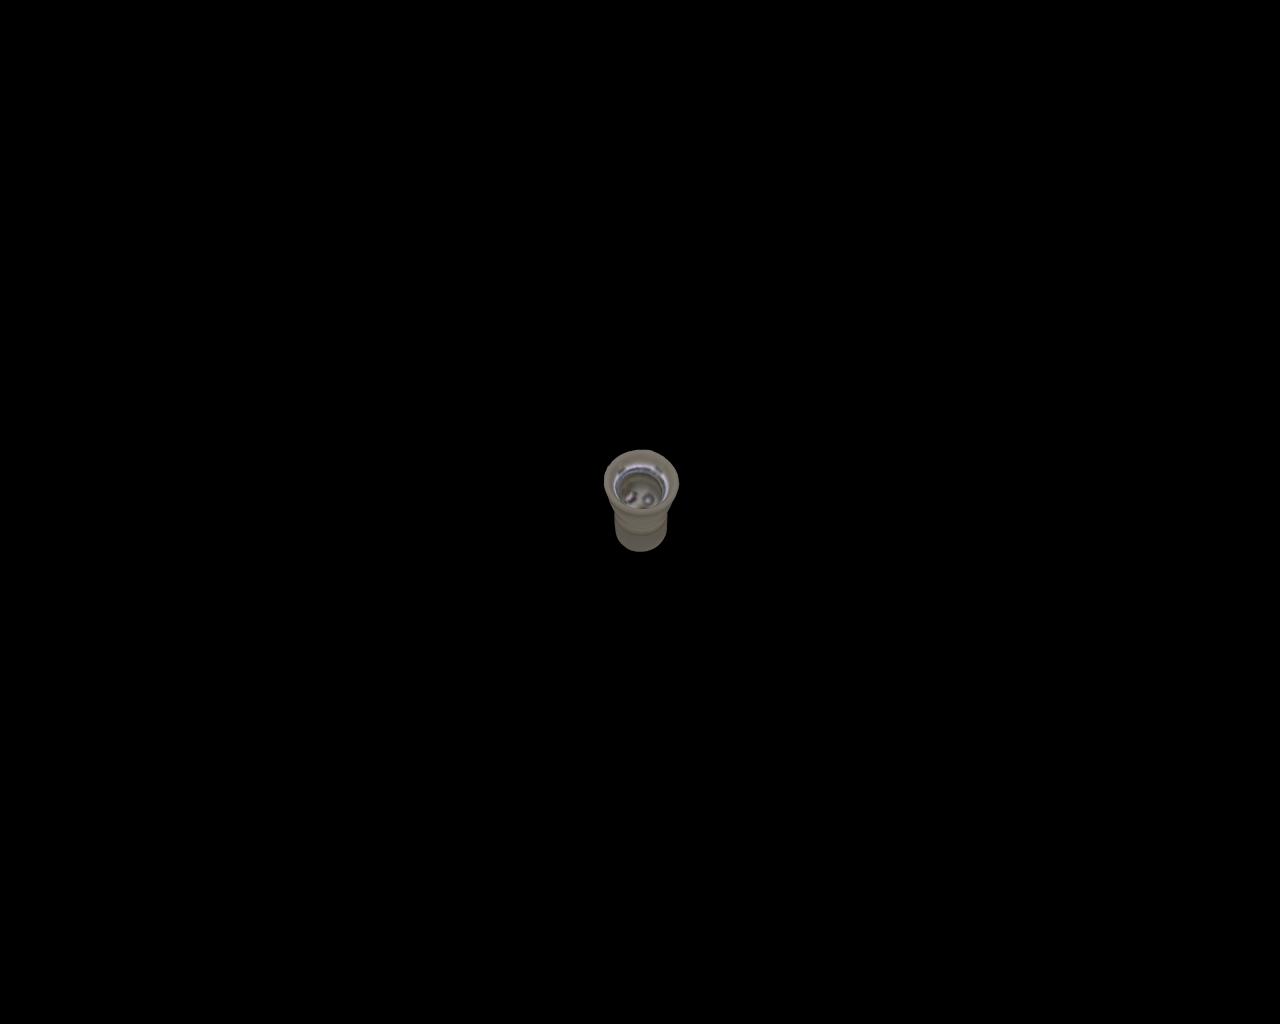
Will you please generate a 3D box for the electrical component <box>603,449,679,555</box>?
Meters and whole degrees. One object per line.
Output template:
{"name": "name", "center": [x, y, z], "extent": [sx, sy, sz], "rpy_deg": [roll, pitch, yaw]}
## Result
{"name": "electrical component", "center": [0.001, -0.003, 0.650], "extent": [0.044, 0.044, 0.065], "rpy_deg": [0, -30, 0]}
